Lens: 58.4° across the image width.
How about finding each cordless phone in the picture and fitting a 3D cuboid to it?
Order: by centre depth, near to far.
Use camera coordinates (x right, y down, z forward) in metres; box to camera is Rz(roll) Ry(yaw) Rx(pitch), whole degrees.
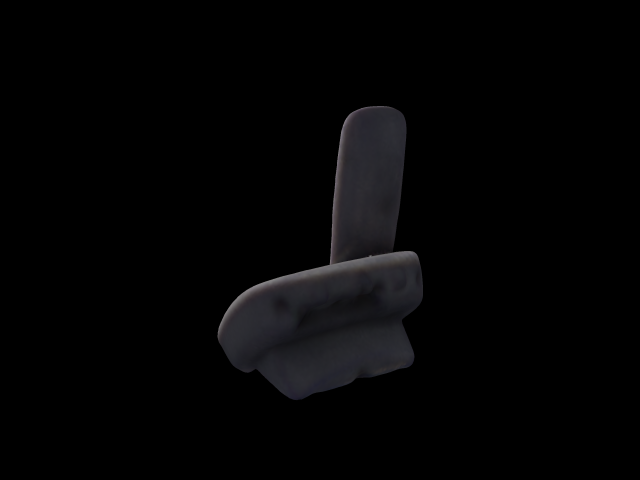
[{"bbox_3d":[0.004,0.001,0.400,0.148,0.185,0.093,-11,17,-38],"label":"cordless phone"}]
